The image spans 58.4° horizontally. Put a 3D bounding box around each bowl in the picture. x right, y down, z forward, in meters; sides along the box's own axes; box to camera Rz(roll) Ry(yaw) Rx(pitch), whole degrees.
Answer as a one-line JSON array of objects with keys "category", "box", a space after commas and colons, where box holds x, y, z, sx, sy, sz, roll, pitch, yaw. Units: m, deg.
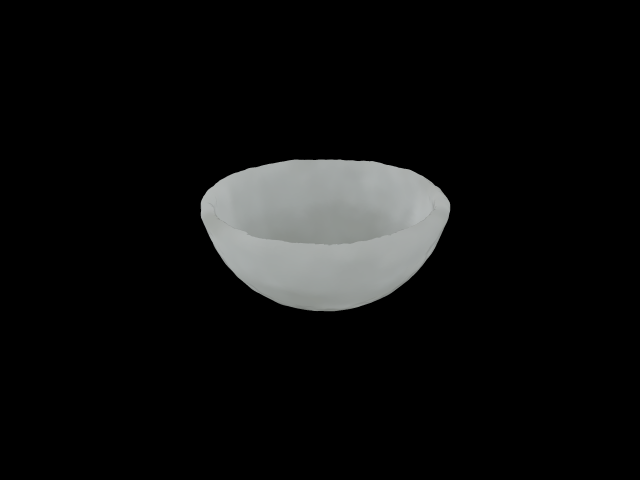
[{"category": "bowl", "box": [0.004, 0.001, 0.400, 0.167, 0.075, 0.167, 0, 26, 0]}]
